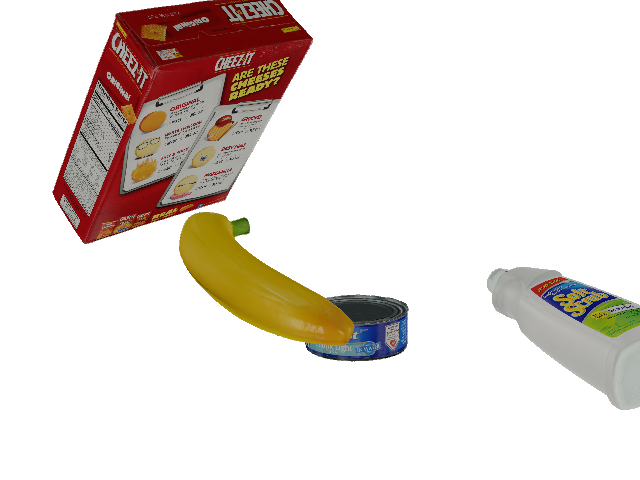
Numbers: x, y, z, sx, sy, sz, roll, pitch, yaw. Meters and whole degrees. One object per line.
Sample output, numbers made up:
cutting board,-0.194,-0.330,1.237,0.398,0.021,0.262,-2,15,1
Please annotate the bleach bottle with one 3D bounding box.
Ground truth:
bleach bottle,0.241,0.079,1.042,0.102,0.068,0.251,-15,22,-24

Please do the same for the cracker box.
cracker box,-0.123,-0.105,0.913,0.163,0.072,0.214,-20,-26,-41

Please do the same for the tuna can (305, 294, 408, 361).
tuna can,0.029,0.071,0.872,0.086,0.034,0.086,-1,11,0

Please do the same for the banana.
banana,-0.047,0.017,0.680,0.069,0.037,0.198,-9,25,-21
